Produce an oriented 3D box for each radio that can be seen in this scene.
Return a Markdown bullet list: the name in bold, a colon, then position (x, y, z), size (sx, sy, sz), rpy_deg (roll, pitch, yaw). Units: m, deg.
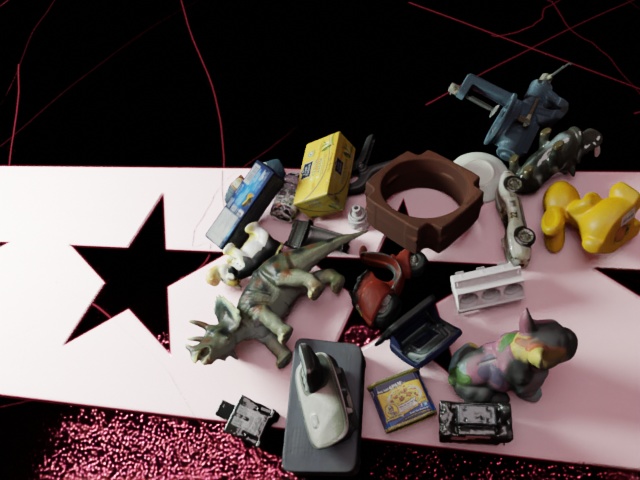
- **radio**: position (0.011, 0.297, 0.960), size (0.131, 0.073, 0.229), rpy_deg (0, 65, 11)

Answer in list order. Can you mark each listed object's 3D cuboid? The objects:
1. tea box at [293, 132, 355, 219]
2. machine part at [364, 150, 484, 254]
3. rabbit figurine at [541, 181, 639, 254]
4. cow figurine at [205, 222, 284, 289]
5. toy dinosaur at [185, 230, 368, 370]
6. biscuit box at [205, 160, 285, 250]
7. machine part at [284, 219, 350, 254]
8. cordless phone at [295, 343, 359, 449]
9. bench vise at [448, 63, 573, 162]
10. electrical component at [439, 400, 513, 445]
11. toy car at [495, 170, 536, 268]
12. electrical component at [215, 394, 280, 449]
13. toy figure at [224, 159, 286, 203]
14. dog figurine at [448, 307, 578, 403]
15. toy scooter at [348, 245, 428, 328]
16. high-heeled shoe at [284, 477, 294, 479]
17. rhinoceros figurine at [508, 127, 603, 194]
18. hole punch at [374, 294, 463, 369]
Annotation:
- **tea box**: position (0.011, -0.139, 1.163), size (0.098, 0.068, 0.169), rpy_deg (-16, 52, 36)
- **machine part**: position (0.207, -0.078, 1.083), size (0.201, 0.087, 0.201), rpy_deg (-37, 55, -26)
- **rabbit figurine**: position (0.497, -0.045, 1.032), size (0.162, 0.121, 0.173), rpy_deg (-41, 48, 0)
- **cow figurine**: position (-0.156, 0.048, 1.129), size (0.098, 0.068, 0.167), rpy_deg (38, 76, 20)
- **toy dinosaur**: position (-0.088, 0.103, 1.059), size (0.192, 0.131, 0.405), rpy_deg (30, 67, 23)
- **biscuit box**: position (-0.160, -0.070, 1.161), size (0.059, 0.062, 0.202), rpy_deg (36, 91, 27)
- **machine part**: position (-0.002, -0.003, 1.138), size (0.139, 0.039, 0.084), rpy_deg (14, 60, 19)
- **cordless phone**: position (0.003, 0.241, 0.844), size (0.089, 0.184, 0.147), rpy_deg (-15, 62, -2)
- **bench vise**: position (0.396, -0.292, 1.150), size (0.241, 0.129, 0.223), rpy_deg (29, 90, 5)
- **electrical component**: position (0.251, 0.297, 0.874), size (0.115, 0.134, 0.058), rpy_deg (-2, 63, 9)
- **toy car**: position (0.380, -0.042, 1.057), size (0.056, 0.073, 0.202), rpy_deg (-6, 63, 8)
- **electrical component**: position (-0.141, 0.326, 0.990), size (0.119, 0.047, 0.075), rpy_deg (22, 68, 19)
- **toy figure**: position (-0.154, -0.132, 1.227), size (0.154, 0.064, 0.057), rpy_deg (-29, 106, -5)
- **dog figurine**: position (0.306, 0.190, 0.872), size (0.192, 0.219, 0.108), rpy_deg (-7, 59, 7)
- **toy scooter**: position (0.115, 0.076, 1.052), size (0.135, 0.075, 0.184), rpy_deg (27, 68, 22)
- **high-heeled shoe**: position (-0.015, 0.524, 0.865), size (0.249, 0.086, 0.145), rpy_deg (43, 109, 45)
- **rhinoceros figurine**: position (0.478, -0.163, 1.085), size (0.190, 0.112, 0.073), rpy_deg (-35, 32, 7)
- **hole punch**: position (0.180, 0.169, 0.970), size (0.142, 0.115, 0.092), rpy_deg (-38, 80, -12)
